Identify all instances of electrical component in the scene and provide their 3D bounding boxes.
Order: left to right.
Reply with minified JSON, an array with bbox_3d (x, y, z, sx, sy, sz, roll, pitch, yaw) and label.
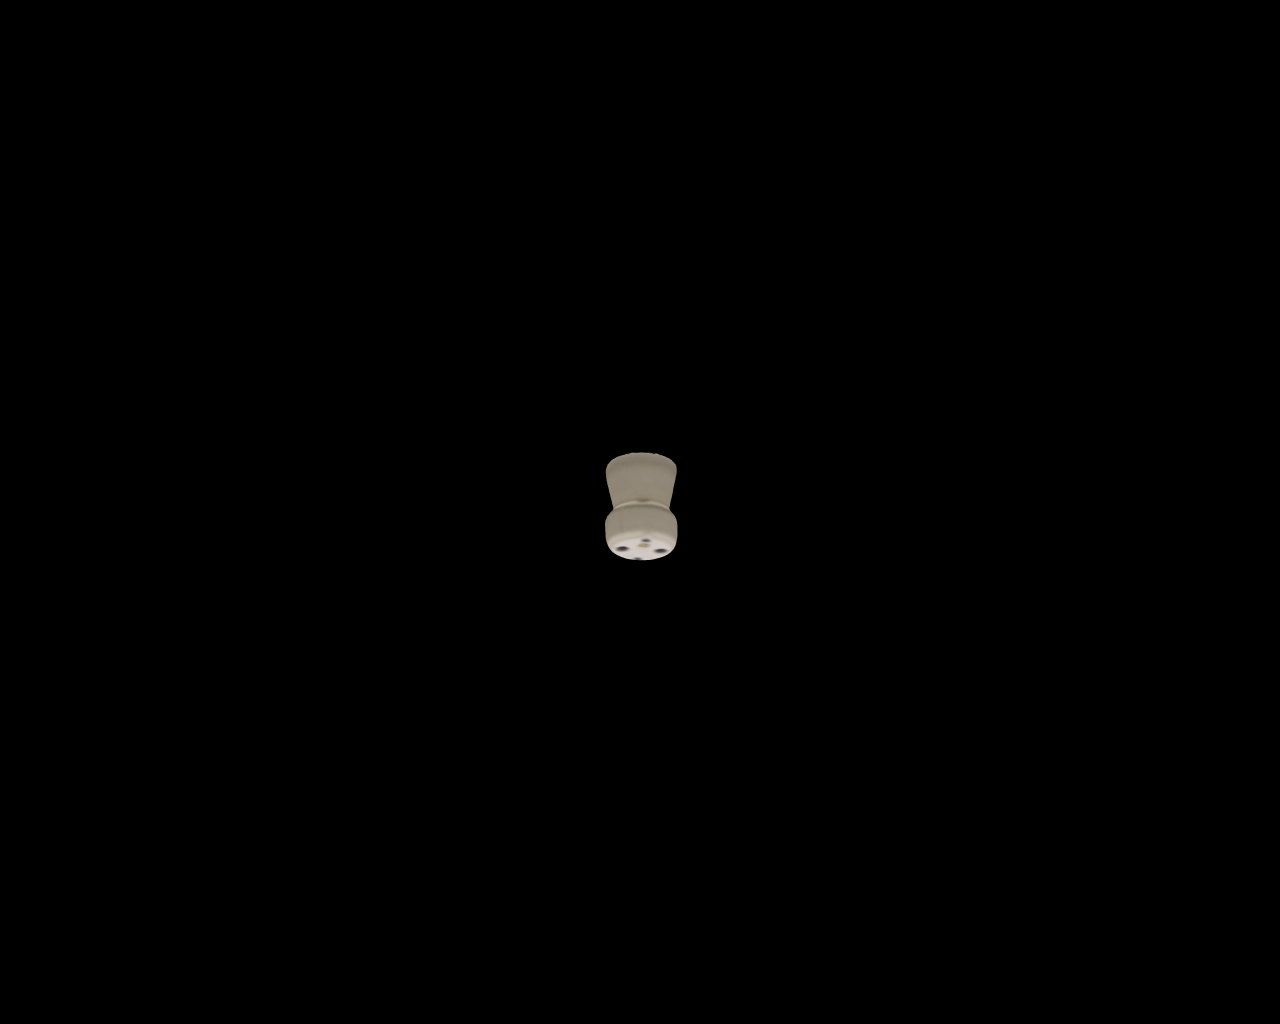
[{"bbox_3d":[0.001,-0.003,0.650,0.045,0.055,0.044,0,-23,0],"label":"electrical component"}]
